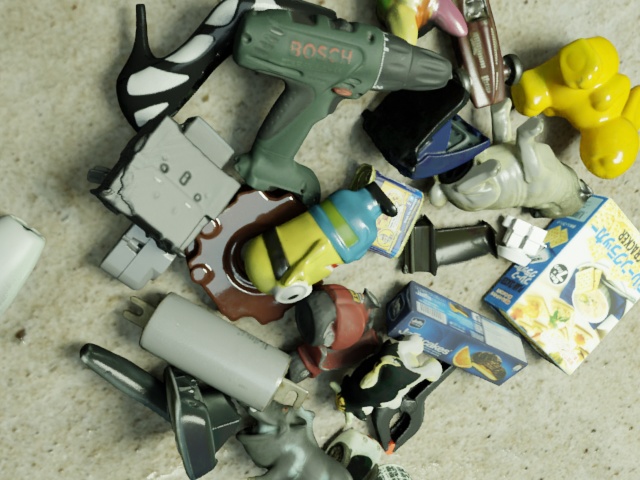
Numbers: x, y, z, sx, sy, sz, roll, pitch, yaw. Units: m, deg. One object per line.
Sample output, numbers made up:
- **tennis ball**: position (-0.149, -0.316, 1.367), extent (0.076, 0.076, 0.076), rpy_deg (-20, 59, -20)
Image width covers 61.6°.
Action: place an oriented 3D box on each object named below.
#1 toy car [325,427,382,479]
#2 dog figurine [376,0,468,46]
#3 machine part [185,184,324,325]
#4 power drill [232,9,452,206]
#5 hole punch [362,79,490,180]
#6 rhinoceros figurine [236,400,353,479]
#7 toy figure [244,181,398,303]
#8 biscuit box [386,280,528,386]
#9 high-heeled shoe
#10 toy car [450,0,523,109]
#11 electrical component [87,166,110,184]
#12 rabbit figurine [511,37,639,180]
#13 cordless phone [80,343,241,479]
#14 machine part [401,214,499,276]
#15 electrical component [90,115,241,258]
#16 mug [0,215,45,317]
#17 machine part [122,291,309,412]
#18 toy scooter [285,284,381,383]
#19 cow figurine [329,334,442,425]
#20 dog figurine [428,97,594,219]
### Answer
- **toy car**: position (0.011, 0.360, 0.766), extent (0.073, 0.056, 0.201), rpy_deg (35, 94, -25)
- **dog figurine**: position (0.095, -0.318, 0.573), extent (0.108, 0.191, 0.219), rpy_deg (-23, 92, -14)
- **machine part**: position (-0.075, 0.017, 0.665), extent (0.179, 0.056, 0.179), rpy_deg (-4, 104, -14)
- **power drill**: position (0.005, -0.138, 0.592), extent (0.232, 0.086, 0.207), rpy_deg (13, 132, -19)
- **hole punch**: position (0.127, -0.131, 0.647), extent (0.116, 0.142, 0.092), rpy_deg (-41, 135, 11)
- **rhinoceros figurine**: position (-0.041, 0.271, 0.696), extent (0.112, 0.073, 0.190), rpy_deg (-45, 85, 5)
- **toy figure**: position (-0.001, -0.001, 0.608), extent (0.180, 0.089, 0.082), rpy_deg (-38, 148, 0)
- **biscuit box**: position (0.187, 0.131, 0.743), extent (0.202, 0.059, 0.062), rpy_deg (26, 126, -16)
- **high-heeled shoe**: position (-0.101, -0.190, 0.600), extent (0.249, 0.086, 0.145), rpy_deg (-4, 105, -7)
- **toy car**: position (0.186, -0.263, 0.653), extent (0.089, 0.053, 0.202), rpy_deg (-16, 92, -13)
- **electrical component**: position (-0.210, -0.065, 0.608), extent (0.094, 0.063, 0.021), rpy_deg (13, 99, -17)
- **rabbit figurine**: position (0.351, -0.160, 0.693), extent (0.162, 0.122, 0.173), rpy_deg (-14, 79, -39)
- **cordless phone**: position (-0.195, 0.181, 0.624), extent (0.184, 0.147, 0.088), rpy_deg (39, 83, -21)
- **machine part**: position (0.178, 0.004, 0.734), extent (0.139, 0.039, 0.084), rpy_deg (-5, 99, -11)
- **electrical component**: position (-0.155, -0.065, 0.573), extent (0.114, 0.058, 0.134), rpy_deg (44, 71, -34)
- **mug**: position (-0.365, 0.018, 0.587), extent (0.109, 0.081, 0.107), rpy_deg (43, 79, -13)
- **machine part**: position (-0.124, 0.134, 0.646), extent (0.243, 0.079, 0.079), rpy_deg (29, 95, -1)
- **toy scooter**: position (0.028, 0.116, 0.686), extent (0.135, 0.075, 0.183), rpy_deg (-9, 141, -25)
- **cow figurine**: position (0.066, 0.190, 0.691), extent (0.098, 0.068, 0.167), rpy_deg (-2, 144, -48)
- **dog figurine**: position (0.251, -0.063, 0.709), extent (0.172, 0.121, 0.190), rpy_deg (-33, 125, 20)
